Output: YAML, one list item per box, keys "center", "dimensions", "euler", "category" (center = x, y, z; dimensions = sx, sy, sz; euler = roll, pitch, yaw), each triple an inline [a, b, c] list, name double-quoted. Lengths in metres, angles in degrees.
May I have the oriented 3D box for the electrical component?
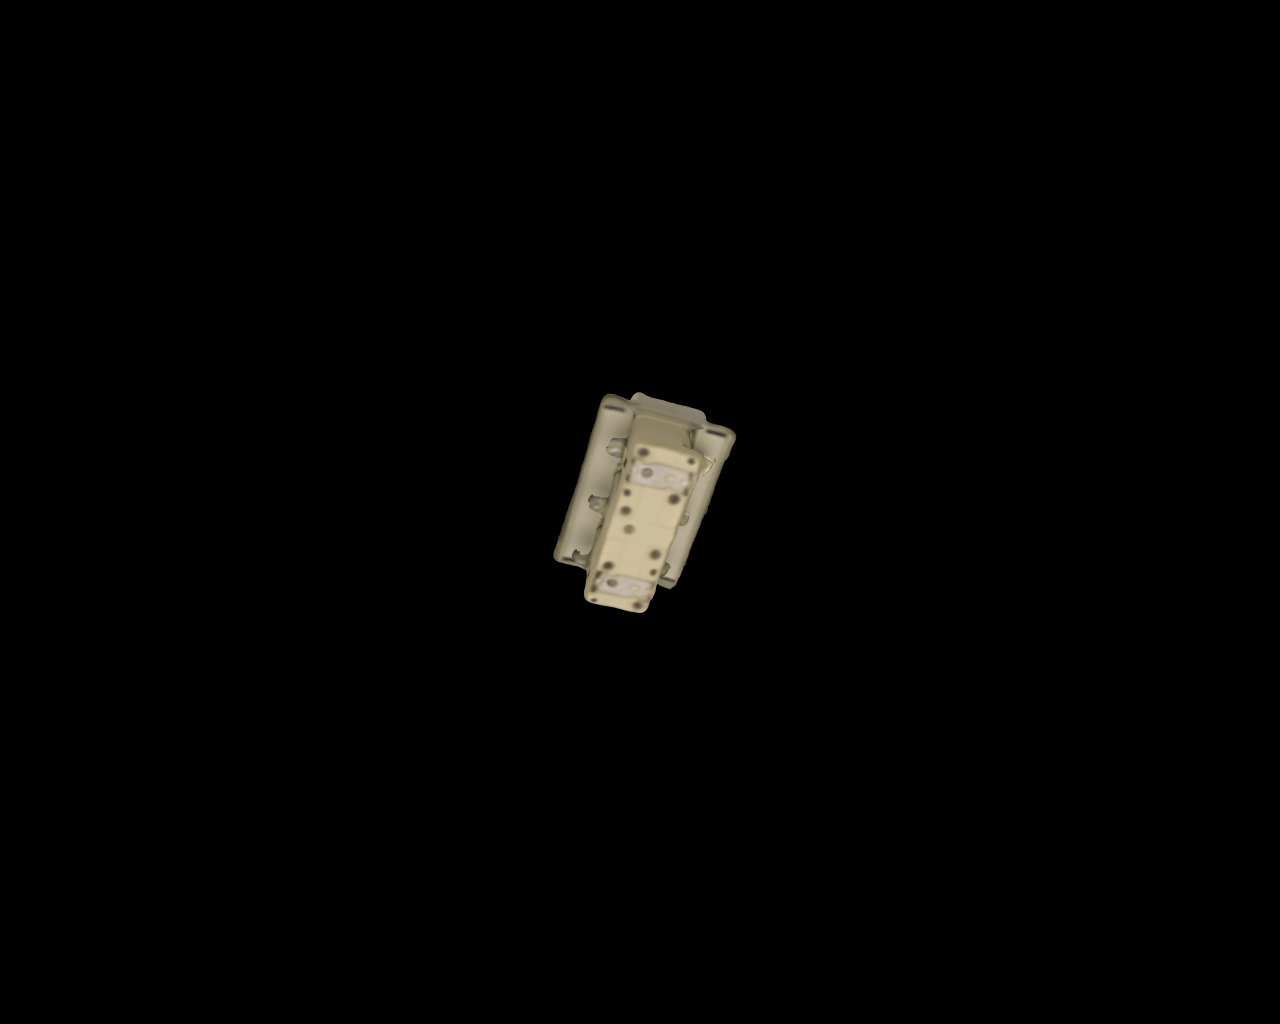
- center: [0.001, -0.003, 0.650]
  dimensions: [0.079, 0.121, 0.063]
  euler: [15, 32, -9]
  category: "electrical component"
